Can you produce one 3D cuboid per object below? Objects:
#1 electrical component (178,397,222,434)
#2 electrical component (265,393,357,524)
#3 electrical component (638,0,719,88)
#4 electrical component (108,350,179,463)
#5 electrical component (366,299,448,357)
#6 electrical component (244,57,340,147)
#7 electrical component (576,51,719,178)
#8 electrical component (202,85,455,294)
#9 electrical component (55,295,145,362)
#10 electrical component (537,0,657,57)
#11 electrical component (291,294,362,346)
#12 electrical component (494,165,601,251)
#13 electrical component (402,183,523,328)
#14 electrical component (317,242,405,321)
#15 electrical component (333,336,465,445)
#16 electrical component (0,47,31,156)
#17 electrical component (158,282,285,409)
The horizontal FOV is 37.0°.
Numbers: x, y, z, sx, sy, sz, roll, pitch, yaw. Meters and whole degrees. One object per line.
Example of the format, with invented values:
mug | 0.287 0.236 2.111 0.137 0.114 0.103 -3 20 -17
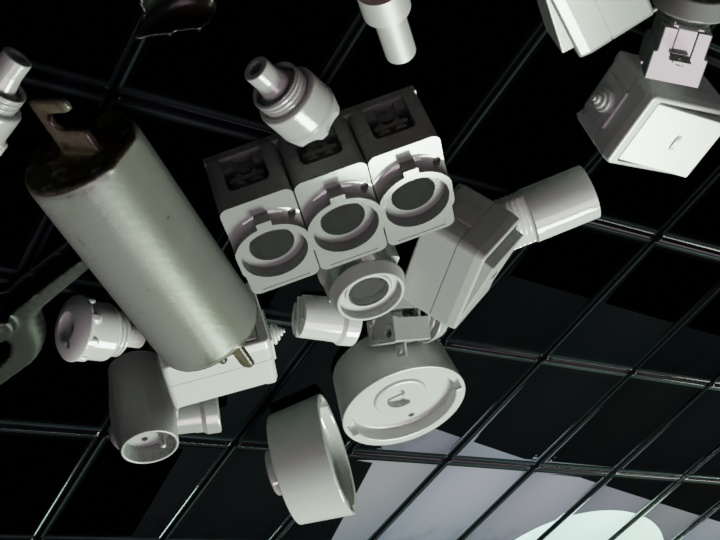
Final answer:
electrical component | -0.139 0.116 0.883 0.046 0.040 0.040 -7 139 -8
electrical component | -0.048 0.168 0.934 0.060 0.108 0.108 -18 141 5
electrical component | 0.214 -0.159 0.717 0.048 0.066 0.055 12 123 1
electrical component | -0.173 0.117 0.837 0.044 0.077 0.079 2 136 -26
electrical component | 0.038 0.035 0.860 0.055 0.066 0.048 -2 172 -34
electrical component | -0.045 -0.108 0.665 0.043 0.043 0.062 -36 138 17
electrical component | 0.206 -0.109 0.765 0.096 0.061 0.061 6 134 -30
electrical component | -0.018 -0.050 0.729 0.150 0.061 0.089 -20 141 -3
electrical component | -0.185 0.045 0.777 0.062 0.048 0.048 12 130 -44
electrical component | 0.125 -0.183 0.642 0.061 0.061 0.096 -32 140 11
electrical component | -0.026 0.038 0.845 0.046 0.040 0.040 7 133 -23
electrical component | 0.137 -0.045 0.821 0.081 0.043 0.043 -22 141 0
electrical component | 0.074 -0.004 0.807 0.062 0.061 0.096 -44 160 -43
electrical component | 0.000 0.000 0.799 0.058 0.057 0.078 -2 137 -23
electrical component | 0.029 0.093 0.916 0.108 0.060 0.108 -13 140 -11
electrical component | -0.209 -0.096 0.603 0.048 0.048 0.062 26 115 -42
electrical component | -0.104 0.052 0.807 0.096 0.061 0.061 -15 140 -9
